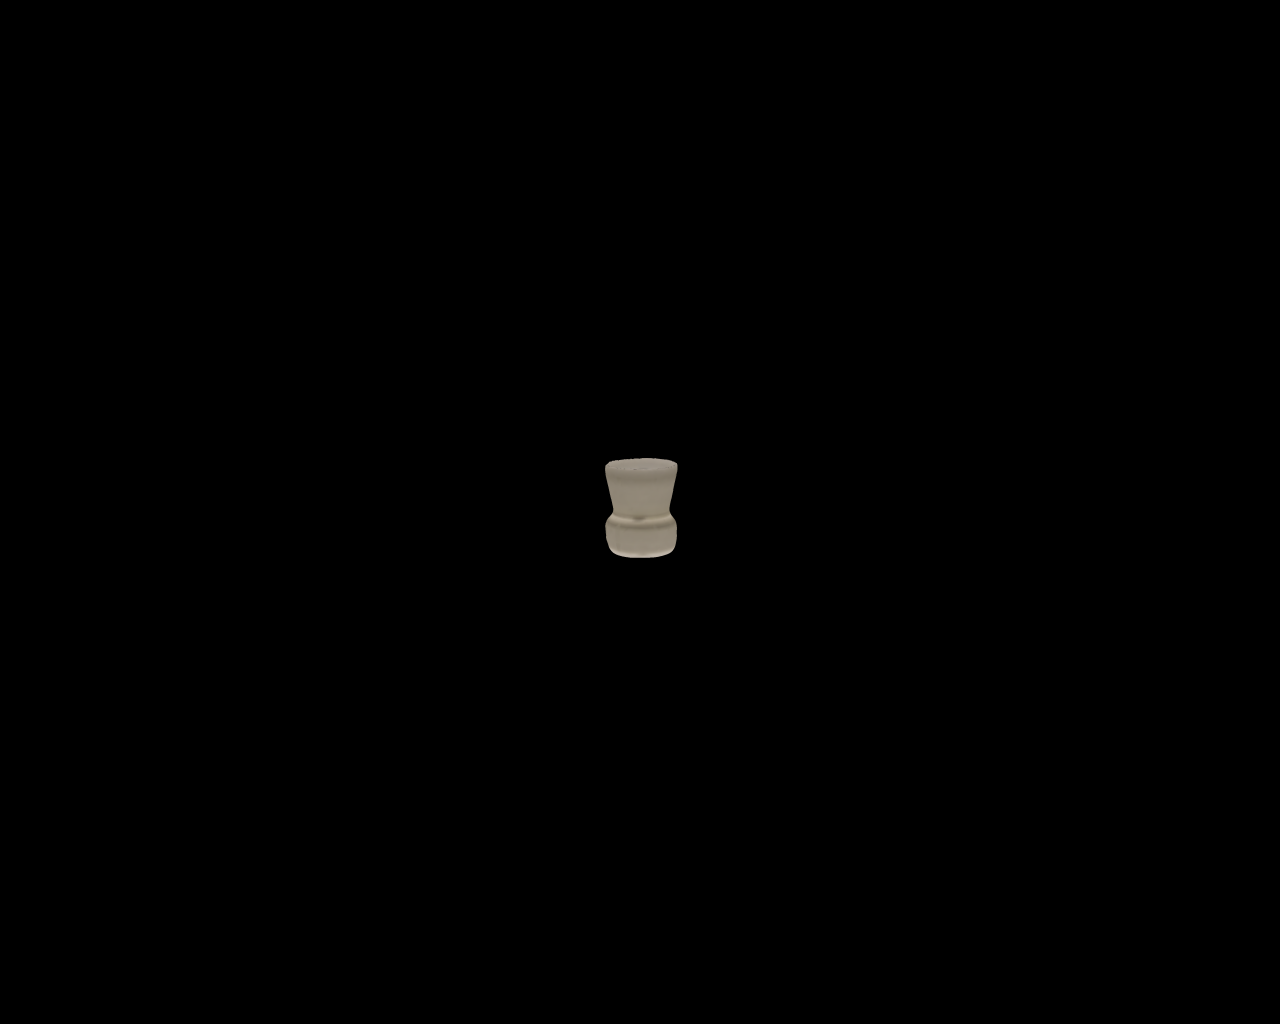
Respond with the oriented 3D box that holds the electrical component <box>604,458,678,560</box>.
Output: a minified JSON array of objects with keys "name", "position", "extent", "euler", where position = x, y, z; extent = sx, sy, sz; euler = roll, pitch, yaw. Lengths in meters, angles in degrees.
[{"name":"electrical component","position":[0.001,-0.003,0.650],"extent":[0.045,0.055,0.045],"euler":[0,12,0]}]
